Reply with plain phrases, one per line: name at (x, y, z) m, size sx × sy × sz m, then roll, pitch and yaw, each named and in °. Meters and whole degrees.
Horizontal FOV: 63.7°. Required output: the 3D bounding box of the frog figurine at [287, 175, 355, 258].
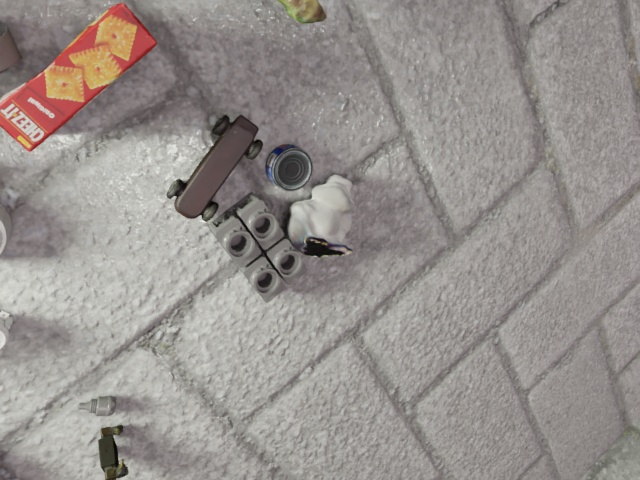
frog figurine at (0.003, -0.051, 1.011) m, size 0.137 × 0.121 × 0.162 m, roll 12°, pitch 66°, yaw -23°

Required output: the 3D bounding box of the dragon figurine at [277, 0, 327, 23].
dragon figurine at (-0.122, -0.444, 0.687) m, size 0.122 × 0.246 × 0.404 m, roll -51°, pitch 136°, yaw -2°
